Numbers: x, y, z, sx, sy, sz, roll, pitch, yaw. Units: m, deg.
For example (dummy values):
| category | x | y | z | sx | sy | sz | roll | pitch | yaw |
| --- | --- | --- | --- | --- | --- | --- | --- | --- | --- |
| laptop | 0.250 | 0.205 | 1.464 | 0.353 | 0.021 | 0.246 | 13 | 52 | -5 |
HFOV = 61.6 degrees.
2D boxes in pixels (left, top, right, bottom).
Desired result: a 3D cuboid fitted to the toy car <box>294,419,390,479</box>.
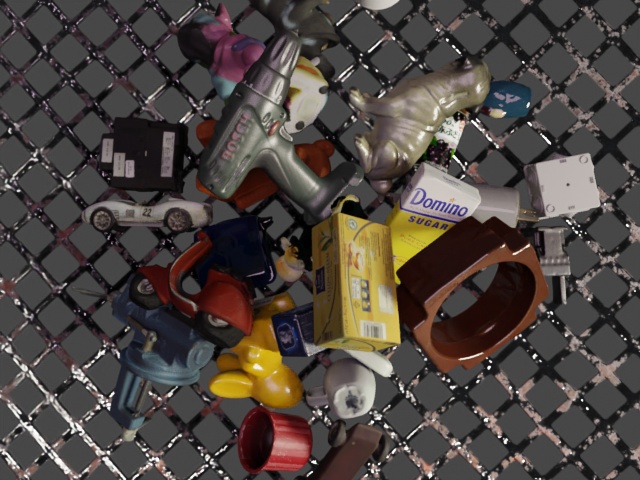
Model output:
| category | x | y | z | sx | sy | sz | roll | pitch | yaw |
| --- | --- | --- | --- | --- | --- | --- | --- | --- | --- |
| toy car | 0.028 | 0.339 | 0.807 | 0.089 | 0.053 | 0.202 | 23 | 115 | -8 |

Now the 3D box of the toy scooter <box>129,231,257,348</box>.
| category | x | y | z | sx | sy | sz | roll | pitch | yaw |
| --- | --- | --- | --- | --- | --- | --- | --- | --- | --- |
| toy scooter | -0.160 | 0.060 | 0.750 | 0.184 | 0.075 | 0.135 | 25 | 63 | 7 |

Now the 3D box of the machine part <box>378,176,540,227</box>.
| category | x | y | z | sx | sy | sz | roll | pitch | yaw |
| --- | --- | --- | --- | --- | --- | --- | --- | --- | --- |
| machine part | 0.210 | -0.052 | 0.822 | 0.243 | 0.079 | 0.079 | 7 | 89 | 4 |

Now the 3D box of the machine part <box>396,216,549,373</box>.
| category | x | y | z | sx | sy | sz | roll | pitch | yaw |
| --- | --- | --- | --- | --- | --- | --- | --- | --- | --- |
| machine part | 0.210 | 0.078 | 0.766 | 0.201 | 0.087 | 0.200 | -37 | 130 | 3 |

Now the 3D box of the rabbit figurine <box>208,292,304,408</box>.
| category | x | y | z | sx | sy | sz | roll | pitch | yaw |
| --- | --- | --- | --- | --- | --- | --- | --- | --- | --- |
| rabbit figurine | -0.090 | 0.187 | 0.817 | 0.162 | 0.122 | 0.173 | -21 | 107 | 5 |

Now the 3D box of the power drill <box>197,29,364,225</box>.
| category | x | y | z | sx | sy | sz | roll | pitch | yaw |
| --- | --- | --- | --- | --- | --- | --- | --- | --- | --- |
| power drill | -0.038 | -0.129 | 0.722 | 0.207 | 0.086 | 0.232 | 34 | 99 | -32 |

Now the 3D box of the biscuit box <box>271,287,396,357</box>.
| category | x | y | z | sx | sy | sz | roll | pitch | yaw |
| --- | --- | --- | --- | --- | --- | --- | --- | --- | --- |
| biscuit box | 0.028 | 0.110 | 0.778 | 0.202 | 0.059 | 0.062 | -13 | 88 | -41 |

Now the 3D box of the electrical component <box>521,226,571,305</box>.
| category | x | y | z | sx | sy | sz | roll | pitch | yaw |
| --- | --- | --- | --- | --- | --- | --- | --- | --- | --- |
| electrical component | 0.343 | 0.038 | 0.817 | 0.048 | 0.075 | 0.119 | -2 | 92 | 2 |

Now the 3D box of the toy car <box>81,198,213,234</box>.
| category | x | y | z | sx | sy | sz | roll | pitch | yaw |
| --- | --- | --- | --- | --- | --- | --- | --- | --- | --- |
| toy car | -0.270 | -0.039 | 0.846 | 0.202 | 0.073 | 0.056 | 1 | 93 | 3 |

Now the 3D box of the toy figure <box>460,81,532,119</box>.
| category | x | y | z | sx | sy | sz | roll | pitch | yaw |
| --- | --- | --- | --- | --- | --- | --- | --- | --- | --- |
| toy figure | 0.245 | -0.220 | 0.833 | 0.155 | 0.064 | 0.057 | 9 | 127 | 8 |

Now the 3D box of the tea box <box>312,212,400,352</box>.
| category | x | y | z | sx | sy | sz | roll | pitch | yaw |
| --- | --- | --- | --- | --- | --- | --- | --- | --- | --- |
| tea box | 0.046 | 0.058 | 0.723 | 0.098 | 0.068 | 0.169 | 16 | 61 | -31 |

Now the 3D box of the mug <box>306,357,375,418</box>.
| category | x | y | z | sx | sy | sz | roll | pitch | yaw |
| --- | --- | --- | --- | --- | --- | --- | --- | --- | --- |
| mug | 0.032 | 0.227 | 0.810 | 0.110 | 0.107 | 0.080 | -6 | 87 | 0 |

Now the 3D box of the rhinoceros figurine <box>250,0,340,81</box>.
| category | x | y | z | sx | sy | sz | roll | pitch | yaw |
| --- | --- | --- | --- | --- | --- | --- | --- | --- | --- |
| rhinoceros figurine | -0.035 | -0.335 | 0.841 | 0.112 | 0.073 | 0.190 | -37 | 87 | 0 |

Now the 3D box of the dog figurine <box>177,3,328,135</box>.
| category | x | y | z | sx | sy | sz | roll | pitch | yaw |
| --- | --- | --- | --- | --- | --- | --- | --- | --- | --- |
| dog figurine | -0.107 | -0.265 | 0.811 | 0.191 | 0.108 | 0.219 | -3 | 47 | -34 |

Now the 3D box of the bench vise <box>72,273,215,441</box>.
| category | x | y | z | sx | sy | sz | roll | pitch | yaw |
| --- | --- | --- | --- | --- | --- | --- | --- | --- | --- |
| bench vise | -0.269 | 0.178 | 0.811 | 0.224 | 0.129 | 0.240 | 21 | 95 | 20 |

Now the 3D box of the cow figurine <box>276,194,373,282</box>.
| category | x | y | z | sx | sy | sz | roll | pitch | yaw |
| --- | --- | --- | --- | --- | --- | --- | --- | --- | --- |
| cow figurine | -0.001 | 0.000 | 0.815 | 0.167 | 0.098 | 0.068 | -39 | 71 | -2 |

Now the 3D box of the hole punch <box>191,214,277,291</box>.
| category | x | y | z | sx | sy | sz | roll | pitch | yaw |
| --- | --- | --- | --- | --- | --- | --- | --- | --- | --- |
| hole punch | -0.135 | 0.024 | 0.833 | 0.142 | 0.092 | 0.115 | -18 | 84 | 6 |

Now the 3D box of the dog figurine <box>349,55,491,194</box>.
| category | x | y | z | sx | sy | sz | roll | pitch | yaw |
| --- | --- | --- | --- | --- | --- | --- | --- | --- | --- |
| dog figurine | 0.152 | -0.163 | 0.774 | 0.191 | 0.121 | 0.172 | -5 | 108 | 20 |

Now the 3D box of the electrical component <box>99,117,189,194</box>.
| category | x | y | z | sx | sy | sz | roll | pitch | yaw |
| --- | --- | --- | --- | --- | --- | --- | --- | --- | --- |
| electrical component | -0.283 | -0.134 | 0.856 | 0.134 | 0.058 | 0.114 | 5 | 87 | 3 |

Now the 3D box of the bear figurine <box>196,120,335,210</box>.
| category | x | y | z | sx | sy | sz | roll | pitch | yaw |
| --- | --- | --- | --- | --- | --- | --- | --- | --- | --- |
| bear figurine | -0.075 | -0.112 | 0.812 | 0.196 | 0.131 | 0.120 | -4 | 73 | 9 |
